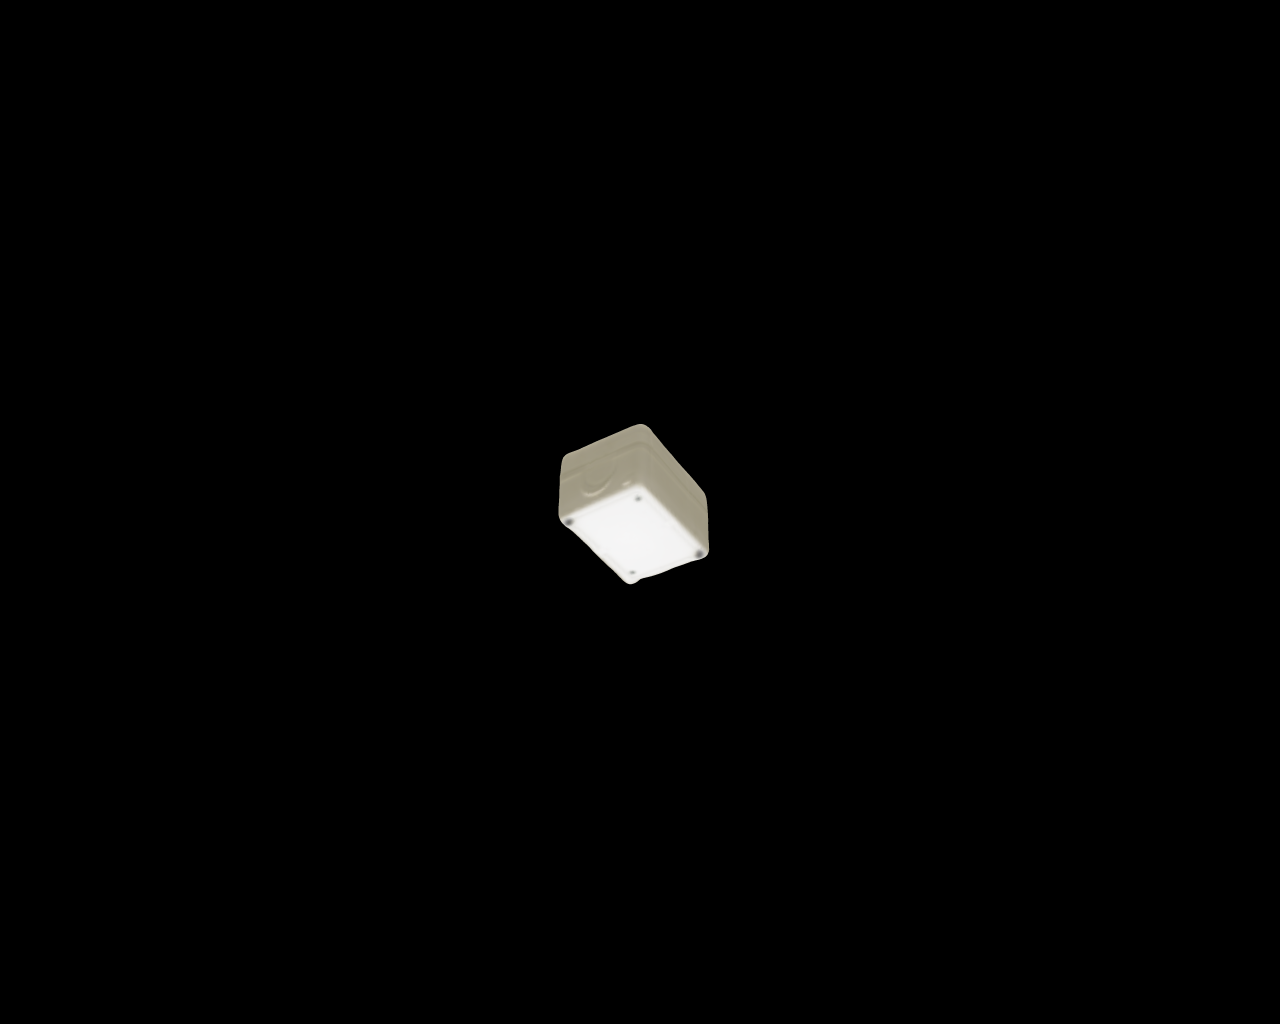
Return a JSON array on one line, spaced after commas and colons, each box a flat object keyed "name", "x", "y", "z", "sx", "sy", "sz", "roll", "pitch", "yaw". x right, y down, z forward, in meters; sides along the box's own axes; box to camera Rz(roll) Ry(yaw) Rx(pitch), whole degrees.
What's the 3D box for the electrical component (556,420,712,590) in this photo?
[{"name": "electrical component", "x": 0.001, "y": -0.003, "z": 0.650, "sx": 0.061, "sy": 0.061, "sz": 0.096, "roll": -22, "pitch": -45, "yaw": 24}]
